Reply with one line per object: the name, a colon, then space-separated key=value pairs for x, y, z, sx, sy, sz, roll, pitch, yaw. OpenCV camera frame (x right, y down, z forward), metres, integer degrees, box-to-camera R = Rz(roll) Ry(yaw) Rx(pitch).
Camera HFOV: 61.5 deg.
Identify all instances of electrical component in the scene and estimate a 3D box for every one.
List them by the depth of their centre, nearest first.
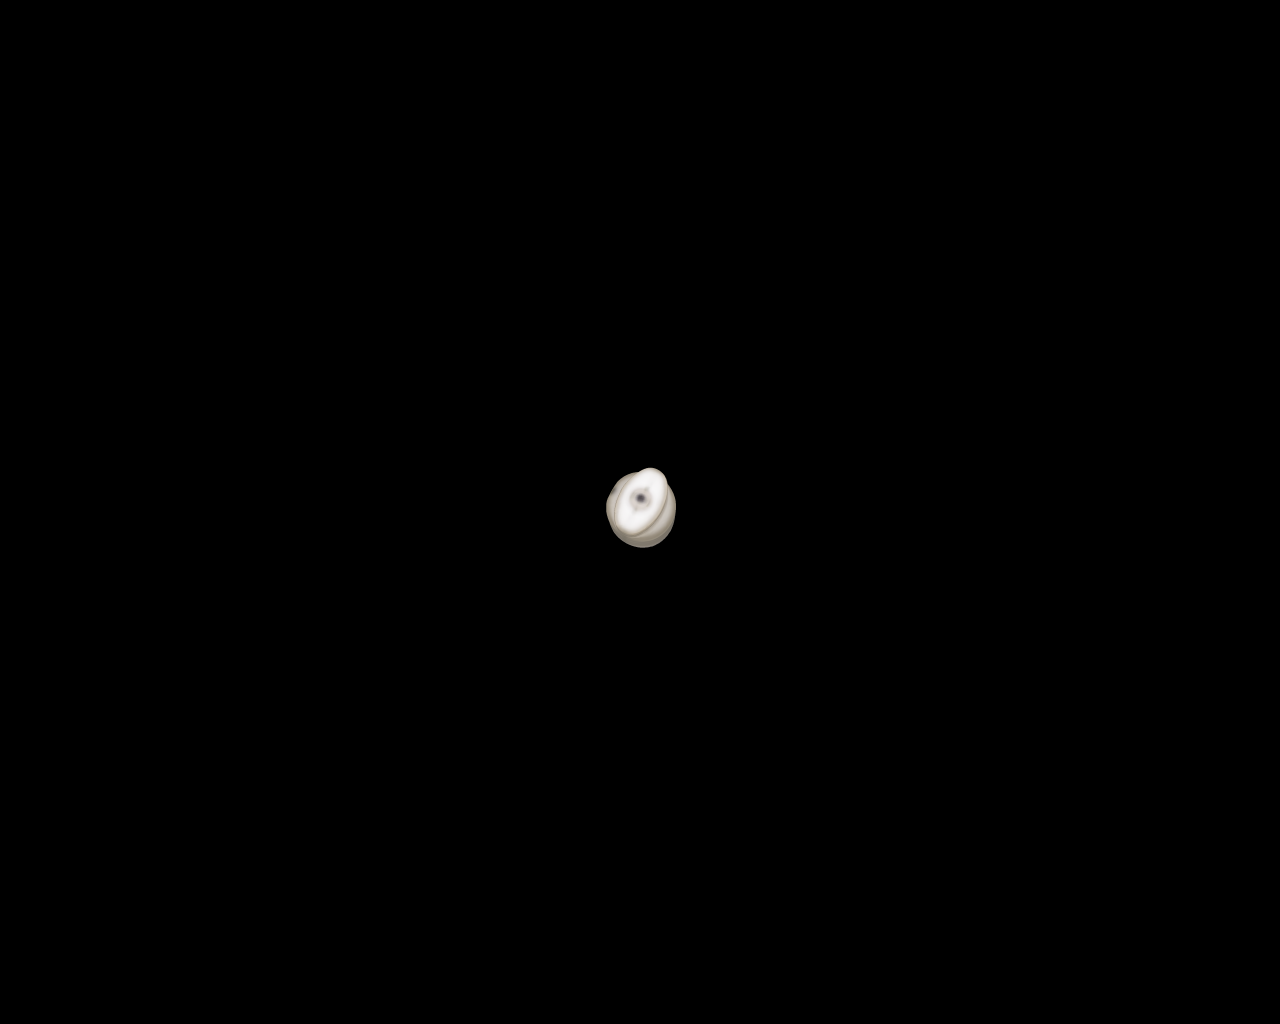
electrical component: x=0.001 y=-0.003 z=0.650 sx=0.043 sy=0.043 sz=0.081 roll=0 pitch=-8 yaw=0
